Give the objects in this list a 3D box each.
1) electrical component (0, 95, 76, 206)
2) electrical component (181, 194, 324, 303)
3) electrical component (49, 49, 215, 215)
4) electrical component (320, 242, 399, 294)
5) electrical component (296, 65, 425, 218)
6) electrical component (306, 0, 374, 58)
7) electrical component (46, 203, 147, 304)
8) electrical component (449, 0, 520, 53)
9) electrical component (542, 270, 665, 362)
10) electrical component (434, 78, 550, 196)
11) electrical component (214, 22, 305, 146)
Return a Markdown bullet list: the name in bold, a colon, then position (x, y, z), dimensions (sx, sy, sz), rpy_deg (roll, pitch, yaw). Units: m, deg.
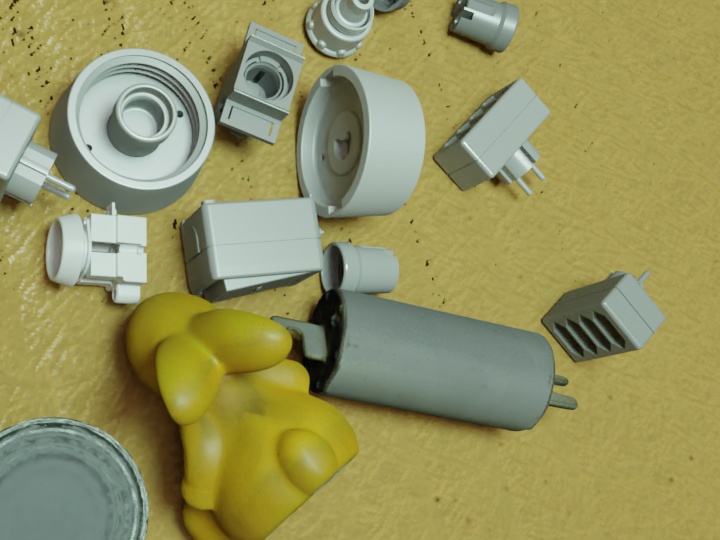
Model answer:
- **electrical component**: position (-0.216, -0.065, 0.677), dimensions (0.076, 0.083, 0.047), rpy_deg (27, 69, -17)
- **electrical component**: position (-0.068, -0.014, 0.744), dimensions (0.096, 0.062, 0.061), rpy_deg (-5, 81, -25)
- **electrical component**: position (-0.150, -0.097, 0.726), dimensions (0.108, 0.060, 0.108), rpy_deg (5, 76, -23)
- **electrical component**: position (0.000, 0.000, 0.784), dimensions (0.046, 0.040, 0.040), rpy_deg (1, 78, -29)
- **electrical component**: position (0.005, -0.089, 0.771), dimensions (0.060, 0.108, 0.108), rpy_deg (3, 77, -30)
- **electrical component**: position (-0.010, -0.191, 0.809), dimensions (0.048, 0.062, 0.048), rpy_deg (5, 76, -23)
- **electrical component**: position (-0.173, -0.012, 0.706), dimensions (0.055, 0.048, 0.066), rpy_deg (5, 76, -31)
- **electrical component**: position (0.101, -0.202, 0.874), dimensions (0.046, 0.040, 0.040), rpy_deg (17, 72, -14)
- **electrical component**: position (0.200, 0.027, 0.843), dimensions (0.076, 0.083, 0.047), rpy_deg (-44, 98, -26)
- **electrical component**: position (0.117, -0.093, 0.853), dimensions (0.075, 0.047, 0.083), rpy_deg (47, 65, -10)
- **electrical component**: position (-0.074, -0.128, 0.765), dimensions (0.042, 0.064, 0.081), rpy_deg (22, 71, -20)
